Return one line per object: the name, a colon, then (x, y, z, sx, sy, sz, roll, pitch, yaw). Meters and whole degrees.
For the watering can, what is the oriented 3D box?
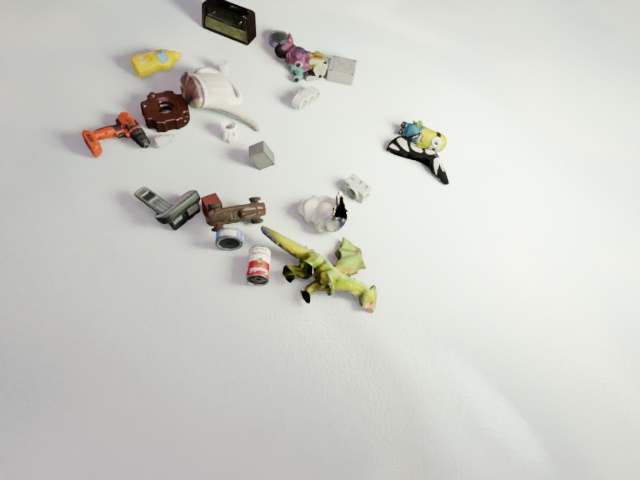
watering can: (-0.373, -0.520, 1.888, 0.226, 0.102, 0.352, -15, 61, -42)

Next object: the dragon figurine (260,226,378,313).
dragon figurine: (0.022, 0.065, 1.574, 0.245, 0.119, 0.415, -21, 62, -39)

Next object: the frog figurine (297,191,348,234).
frog figurine: (0.005, -0.084, 1.670, 0.158, 0.121, 0.140, -10, 60, 30)
